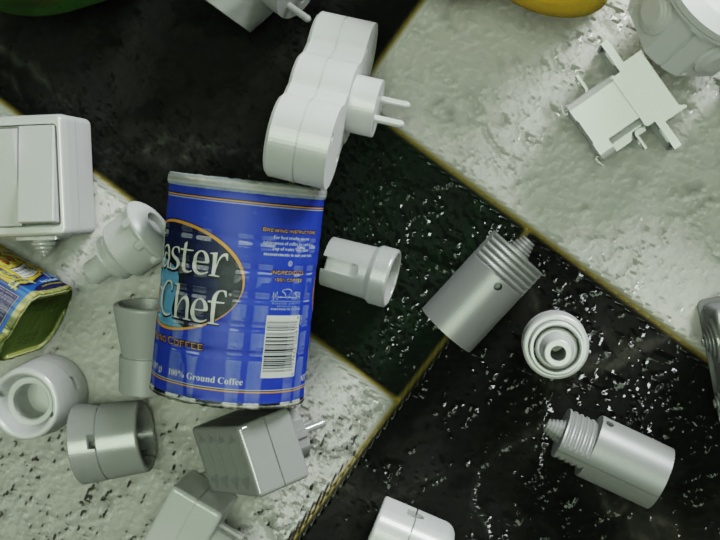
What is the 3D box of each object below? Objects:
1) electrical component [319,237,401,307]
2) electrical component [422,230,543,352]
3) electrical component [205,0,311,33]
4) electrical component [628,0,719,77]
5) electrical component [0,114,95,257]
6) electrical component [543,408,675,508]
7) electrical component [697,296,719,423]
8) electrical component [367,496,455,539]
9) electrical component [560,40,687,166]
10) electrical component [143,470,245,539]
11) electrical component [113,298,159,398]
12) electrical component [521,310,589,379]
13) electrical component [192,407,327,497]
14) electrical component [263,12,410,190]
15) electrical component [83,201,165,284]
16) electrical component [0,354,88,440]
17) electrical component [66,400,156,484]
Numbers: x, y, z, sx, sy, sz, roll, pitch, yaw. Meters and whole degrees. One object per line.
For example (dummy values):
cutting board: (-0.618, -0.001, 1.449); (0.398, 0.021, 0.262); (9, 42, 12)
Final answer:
electrical component: (0.000, 0.000, 0.721); (0.046, 0.040, 0.040); (15, 95, 11)
electrical component: (0.084, 0.010, 0.709); (0.043, 0.043, 0.081); (42, 97, 3)
electrical component: (-0.056, -0.192, 0.707); (0.079, 0.044, 0.077); (39, 98, 21)
electrical component: (0.210, -0.161, 0.661); (0.080, 0.051, 0.080); (10, 62, -20)
electrical component: (-0.221, -0.057, 0.733); (0.062, 0.061, 0.096); (-1, 94, 7)
electrical component: (0.159, 0.119, 0.706); (0.081, 0.043, 0.043); (25, 96, 5)
electrical component: (0.271, 0.056, 0.686); (0.100, 0.048, 0.099); (-11, 92, 8)
electrical component: (0.026, 0.210, 0.723); (0.059, 0.054, 0.095); (22, 96, 5)
electrical component: (0.168, -0.104, 0.692); (0.064, 0.042, 0.081); (-35, 88, 11)
electrical component: (-0.105, 0.189, 0.742); (0.077, 0.047, 0.065); (29, 97, 4)
electrical component: (-0.149, 0.055, 0.742); (0.044, 0.044, 0.065); (4, 99, 7)
electrical component: (0.127, 0.050, 0.696); (0.043, 0.062, 0.043); (1, 94, 7)
electrical component: (-0.059, 0.115, 0.723); (0.076, 0.083, 0.047); (-18, 92, -30)
electrical component: (-0.006, -0.105, 0.677); (0.074, 0.138, 0.052); (13, 139, 6)
electrical component: (-0.161, -0.014, 0.738); (0.062, 0.048, 0.048); (-34, 89, 15)
electrical component: (-0.225, 0.089, 0.750); (0.055, 0.047, 0.055); (0, 94, 7)
electrical component: (-0.170, 0.117, 0.742); (0.047, 0.055, 0.055); (-8, 93, 4)
